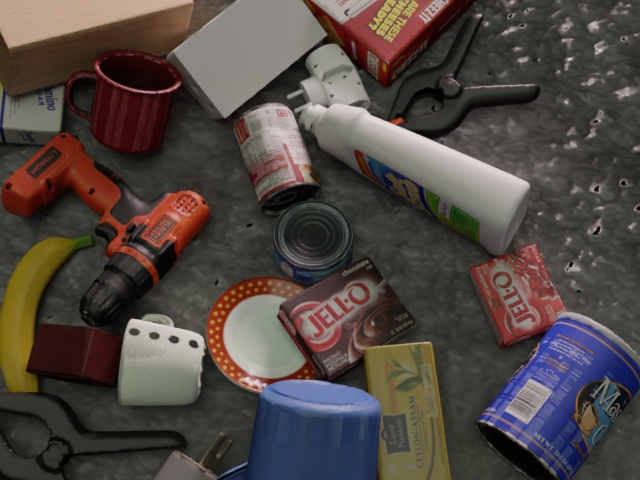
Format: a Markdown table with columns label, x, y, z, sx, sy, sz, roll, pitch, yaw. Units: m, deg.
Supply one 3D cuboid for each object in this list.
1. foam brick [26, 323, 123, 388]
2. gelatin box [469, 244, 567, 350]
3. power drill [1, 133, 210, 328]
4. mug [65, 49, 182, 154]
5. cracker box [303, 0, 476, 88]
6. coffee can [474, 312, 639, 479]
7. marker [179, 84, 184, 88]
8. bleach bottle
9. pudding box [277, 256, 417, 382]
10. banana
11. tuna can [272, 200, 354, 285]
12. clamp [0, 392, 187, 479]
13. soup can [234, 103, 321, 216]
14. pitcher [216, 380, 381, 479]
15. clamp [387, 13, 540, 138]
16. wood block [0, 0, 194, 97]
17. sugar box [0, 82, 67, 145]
| label | x | y | z | sx | sy | sz | roll | pitch | yaw |
| --- | --- | --- | --- | --- | --- | --- | --- | --- | --- |
| foam brick | -0.242 | 0.115 | 1.064 | 0.078 | 0.053 | 0.051 | 2 | 74 | 31 |
| gelatin box | 0.203 | 0.058 | 1.094 | 0.073 | 0.030 | 0.089 | -20 | 71 | -4 |
| power drill | -0.235 | -0.016 | 1.106 | 0.188 | 0.057 | 0.184 | 33 | 56 | 11 |
| mug | -0.212 | -0.147 | 1.137 | 0.117 | 0.082 | 0.093 | 8 | 35 | -16 |
| cracker box | 0.052 | -0.300 | 1.206 | 0.214 | 0.072 | 0.164 | 42 | 78 | 14 |
| coffee can | 0.231 | 0.154 | 1.020 | 0.103 | 0.103 | 0.140 | 38 | 76 | 14 |
| marker | -0.192 | -0.168 | 1.196 | 0.121 | 0.020 | 0.020 | -18 | 71 | -5 |
| bleach bottle | 0.092 | -0.075 | 1.116 | 0.251 | 0.102 | 0.068 | 28 | 75 | 15 |
| pudding box | 0.026 | 0.081 | 1.077 | 0.113 | 0.039 | 0.090 | -28 | 71 | -24 |
| banana | -0.297 | 0.075 | 1.104 | 0.069 | 0.037 | 0.197 | 12 | 71 | 7 |
| tuna can | -0.007 | 0.001 | 1.114 | 0.086 | 0.034 | 0.086 | 0 | 61 | -1 |
| clamp | -0.247 | 0.207 | 1.047 | 0.210 | 0.036 | 0.164 | 39 | 74 | 5 |
| soup can | -0.047 | -0.086 | 1.135 | 0.068 | 0.068 | 0.102 | -19 | 70 | -5 |
| pitcher | -0.023 | 0.250 | 0.940 | 0.149 | 0.145 | 0.243 | 5 | 94 | -26 |
| clamp | 0.152 | -0.159 | 1.169 | 0.171 | 0.039 | 0.120 | -42 | 70 | -5 |
| wood block | -0.254 | -0.239 | 1.155 | 0.205 | 0.090 | 0.091 | -21 | 70 | -25 |
| sugar box | -0.369 | -0.156 | 1.169 | 0.176 | 0.048 | 0.093 | 5 | 69 | -11 |
